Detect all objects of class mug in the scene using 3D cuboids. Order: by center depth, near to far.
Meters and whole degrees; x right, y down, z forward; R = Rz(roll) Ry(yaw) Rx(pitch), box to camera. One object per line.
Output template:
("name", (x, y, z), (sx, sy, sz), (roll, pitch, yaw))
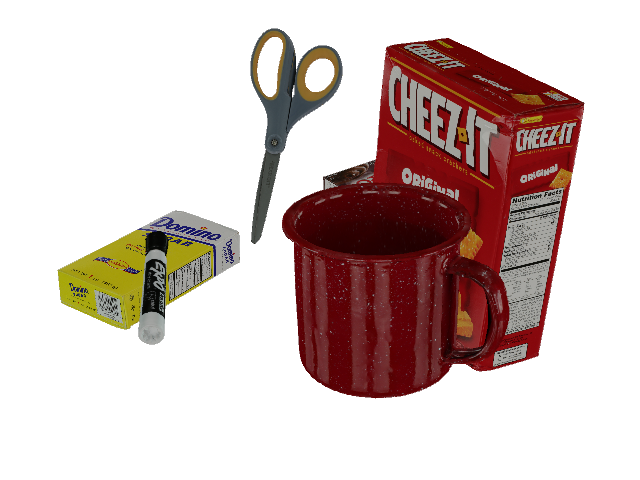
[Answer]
("mug", (0.039, 0.027, 0.532), (0.117, 0.081, 0.093), (12, 28, 28))

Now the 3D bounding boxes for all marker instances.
("marker", (-0.126, 0.032, 0.809), (0.020, 0.020, 0.121), (0, 36, -6))

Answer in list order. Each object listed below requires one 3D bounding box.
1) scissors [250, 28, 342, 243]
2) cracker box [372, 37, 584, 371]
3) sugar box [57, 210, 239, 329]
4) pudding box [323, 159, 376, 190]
("scissors", (-0.024, -0.100, 1.003), (0.096, 0.202, 0.016), (-4, -2, 6))
("cracker box", (0.108, -0.030, 0.832), (0.072, 0.214, 0.164), (-13, 32, -28))
("sugar box", (-0.173, 0.025, 1.100), (0.093, 0.048, 0.175), (19, 35, 30))
("pudding box", (0.074, -0.080, 1.606), (0.113, 0.039, 0.090), (-22, 35, -30))
